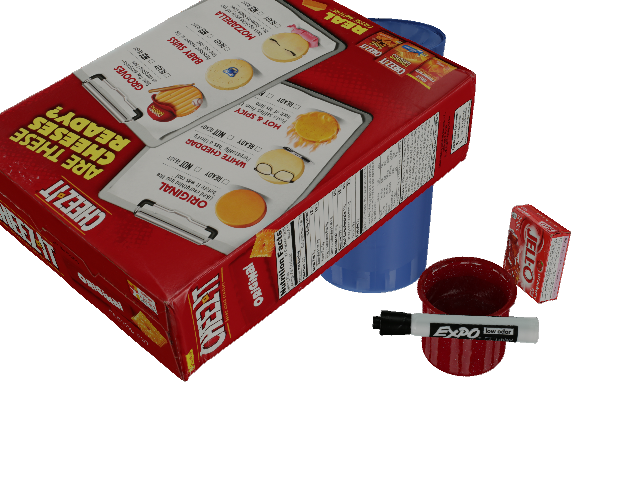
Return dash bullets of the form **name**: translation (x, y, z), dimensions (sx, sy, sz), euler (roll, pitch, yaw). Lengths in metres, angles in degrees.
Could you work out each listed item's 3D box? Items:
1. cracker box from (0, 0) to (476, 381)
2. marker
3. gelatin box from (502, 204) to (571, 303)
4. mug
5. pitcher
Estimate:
- **cracker box**: translation (-0.048, -0.048, 0.567), dimensions (0.164, 0.072, 0.213), euler (34, 57, 30)
- **marker**: translation (0.099, 0.063, 0.787), dimensions (0.121, 0.020, 0.020), euler (3, 0, 4)
- **gelatin box**: translation (0.240, 0.014, 1.198), dimensions (0.030, 0.089, 0.073), euler (-10, 31, -24)
- **mug**: translation (0.136, 0.068, 1.031), dimensions (0.093, 0.081, 0.117), euler (-9, 39, -8)
- **pitcher**: translation (0.049, -0.083, 1.003), dimensions (0.149, 0.243, 0.145), euler (-19, 31, -31)
